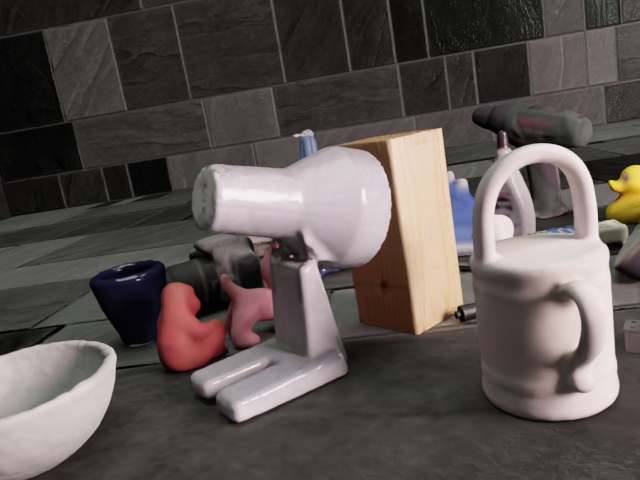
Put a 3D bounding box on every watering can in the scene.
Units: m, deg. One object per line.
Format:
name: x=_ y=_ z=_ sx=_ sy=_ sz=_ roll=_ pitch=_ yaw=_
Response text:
watering can: x=0.162 y=0.024 z=0.440 sx=0.101 sy=0.194 sz=0.172 roll=-15 pitch=13 yaw=-24

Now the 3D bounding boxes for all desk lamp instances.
desk lamp: x=-0.029 y=0.025 z=0.538 sx=0.204 sy=0.214 sz=0.117 roll=-18 pitch=15 yaw=-34

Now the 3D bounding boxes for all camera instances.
camera: x=-0.165 y=0.046 z=0.821 sx=0.137 sy=0.101 sz=0.142 roll=-16 pitch=13 yaw=-27

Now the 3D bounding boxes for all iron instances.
iron: x=0.165 y=-0.052 z=0.922 sx=0.257 sy=0.141 sz=0.119 roll=0 pitch=15 yaw=38

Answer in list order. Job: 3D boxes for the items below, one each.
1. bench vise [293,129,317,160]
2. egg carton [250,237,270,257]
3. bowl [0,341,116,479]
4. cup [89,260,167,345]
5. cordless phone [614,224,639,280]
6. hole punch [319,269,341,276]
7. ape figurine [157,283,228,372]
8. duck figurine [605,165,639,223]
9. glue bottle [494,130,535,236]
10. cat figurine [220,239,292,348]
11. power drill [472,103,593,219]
bench vise: x=0.002 y=-0.093 z=1.051 sx=0.121 sy=0.220 sz=0.207 roll=-12 pitch=12 yaw=-13
egg carton: x=-0.119 y=-0.007 z=1.111 sx=0.150 sy=0.069 sz=0.107 roll=-9 pitch=12 yaw=1
bowl: x=-0.245 y=0.148 z=0.468 sx=0.167 sy=0.075 sz=0.167 roll=-9 pitch=12 yaw=2
cup: x=-0.231 y=0.079 z=0.732 sx=0.091 sy=0.095 sz=0.118 roll=-8 pitch=12 yaw=8
cordless phone: x=0.389 y=-0.056 z=0.657 sx=0.093 sy=0.185 sz=0.148 roll=-2 pitch=14 yaw=32
hole punch: x=0.008 y=0.003 z=0.909 sx=0.101 sy=0.091 sz=0.108 roll=-13 pitch=12 yaw=-15
ape figurine: x=-0.146 y=0.090 z=0.621 sx=0.077 sy=0.092 sz=0.076 roll=2 pitch=16 yaw=43
duck figurine: x=0.505 y=-0.075 z=0.901 sx=0.104 sy=0.086 sz=0.078 roll=-4 pitch=13 yaw=26
glue bottle: x=0.294 y=-0.087 z=0.907 sx=0.077 sy=0.173 sz=0.037 roll=3 pitch=17 yaw=44
cat figurine: x=-0.056 y=0.050 z=0.673 sx=0.128 sy=0.118 sz=0.067 roll=-15 pitch=13 yaw=-22
power drill: x=0.380 y=-0.149 z=1.046 sx=0.076 sy=0.208 sz=0.228 roll=-18 pitch=15 yaw=-35
